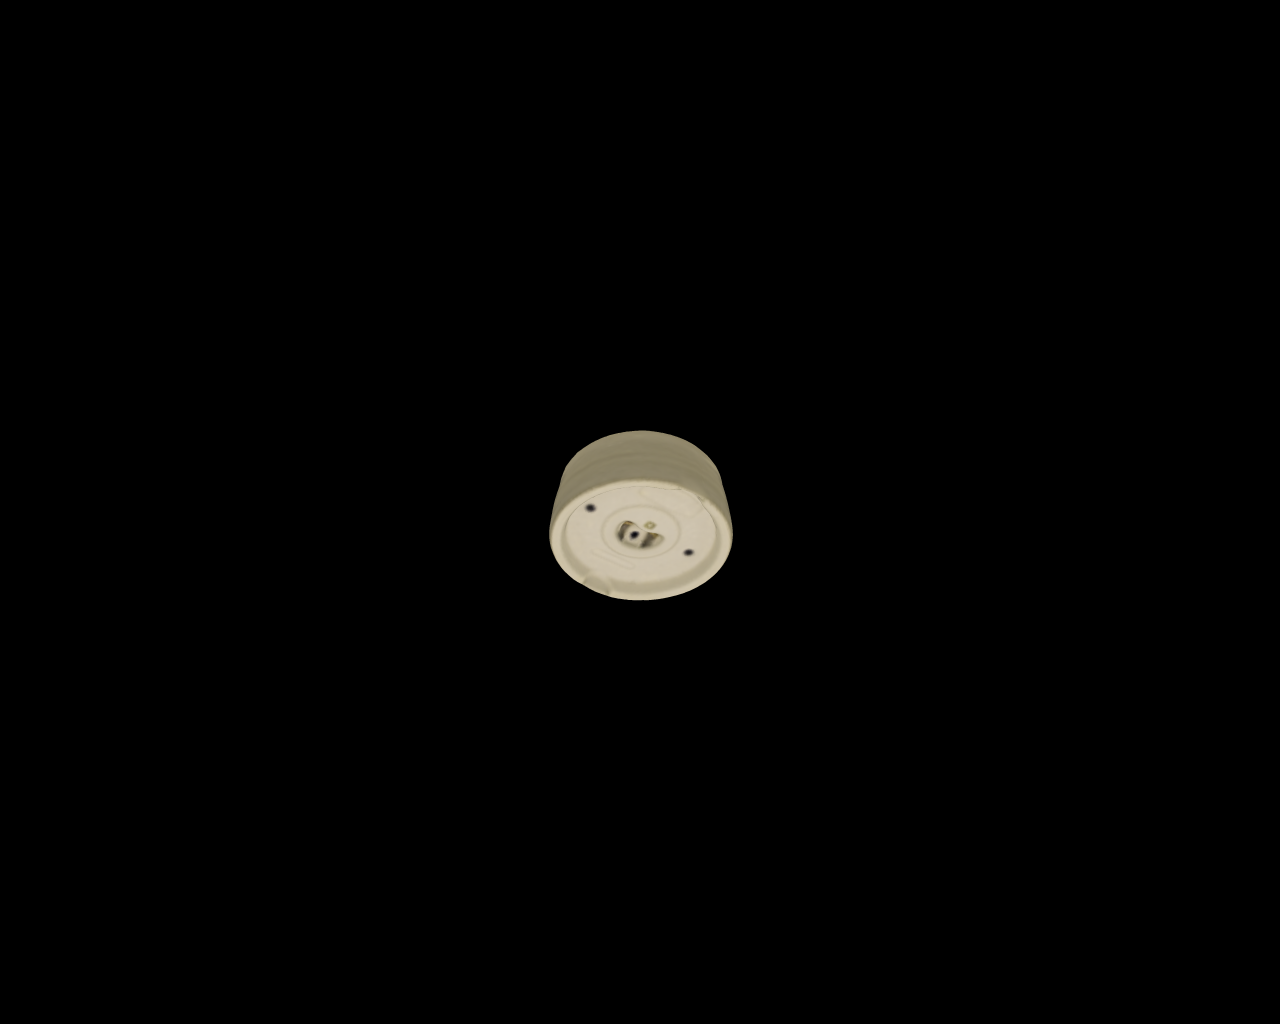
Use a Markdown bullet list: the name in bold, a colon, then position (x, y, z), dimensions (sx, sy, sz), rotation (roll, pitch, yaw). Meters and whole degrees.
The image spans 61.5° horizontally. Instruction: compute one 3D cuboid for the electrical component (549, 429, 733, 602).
- **electrical component**: position (0.001, -0.003, 0.650), dimensions (0.108, 0.060, 0.108), rotation (0, -43, 0)
